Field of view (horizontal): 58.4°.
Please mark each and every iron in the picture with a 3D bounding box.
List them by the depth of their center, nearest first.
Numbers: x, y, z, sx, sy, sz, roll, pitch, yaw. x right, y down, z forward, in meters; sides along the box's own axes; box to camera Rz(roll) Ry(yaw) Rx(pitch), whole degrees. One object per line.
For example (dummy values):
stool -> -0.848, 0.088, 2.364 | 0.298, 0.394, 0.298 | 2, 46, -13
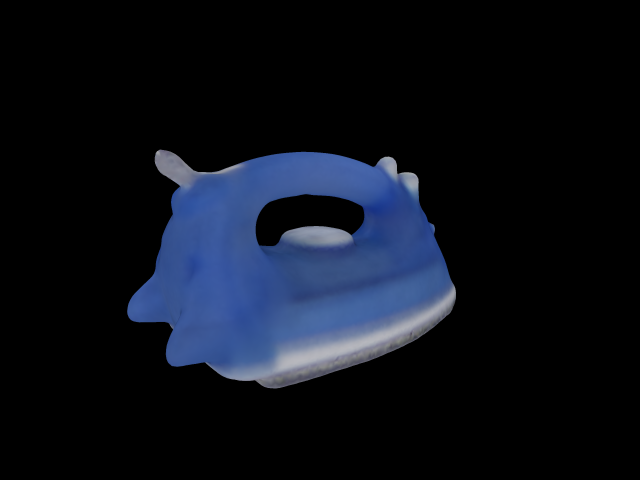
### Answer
iron -> 0.004, 0.001, 0.400 | 0.259, 0.141, 0.118 | -10, 18, -33
